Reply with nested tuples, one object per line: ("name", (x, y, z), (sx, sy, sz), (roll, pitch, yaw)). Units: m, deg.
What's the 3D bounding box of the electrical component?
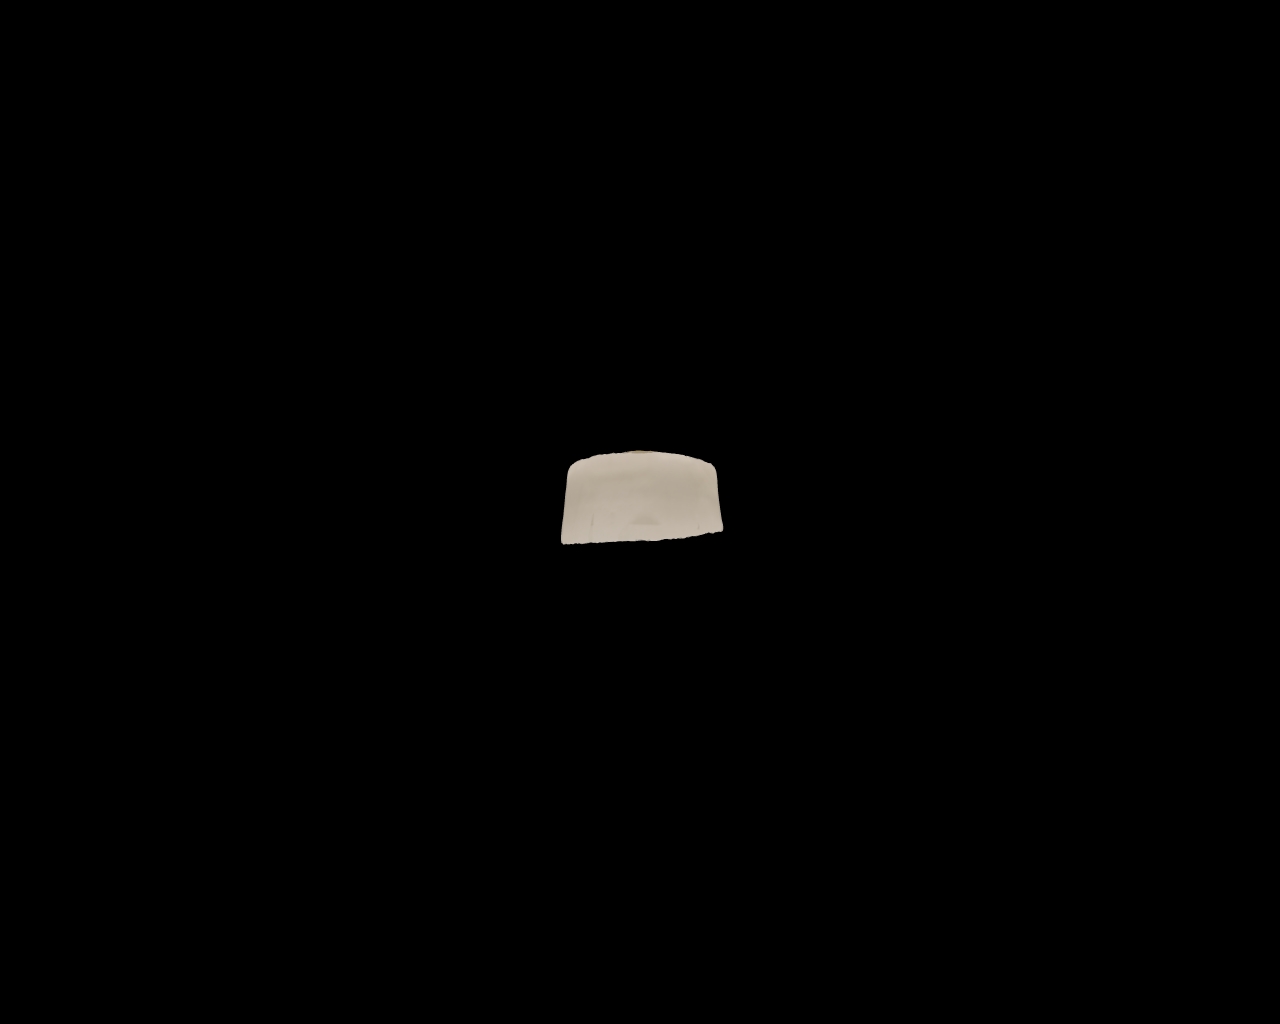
("electrical component", (0.001, -0.003, 0.650), (0.099, 0.064, 0.099), (0, -11, 0))
